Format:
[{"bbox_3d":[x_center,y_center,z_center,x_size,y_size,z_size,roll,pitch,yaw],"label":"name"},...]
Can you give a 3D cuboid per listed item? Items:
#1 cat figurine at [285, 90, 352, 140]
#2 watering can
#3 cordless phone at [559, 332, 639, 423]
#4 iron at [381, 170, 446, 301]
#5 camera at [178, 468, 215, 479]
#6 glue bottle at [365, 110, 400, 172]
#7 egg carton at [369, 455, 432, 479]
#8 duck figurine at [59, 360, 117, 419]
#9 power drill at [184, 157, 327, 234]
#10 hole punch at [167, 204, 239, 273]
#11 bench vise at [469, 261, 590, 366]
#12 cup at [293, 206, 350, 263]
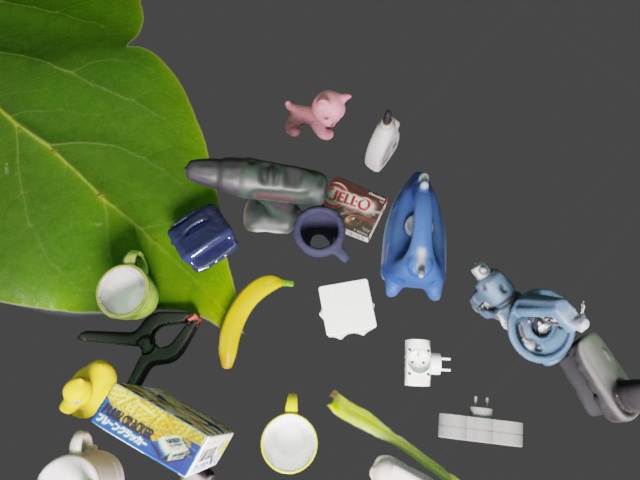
[{"bbox_3d":[-0.006,-0.248,1.093,0.127,0.118,0.067,5,73,2],"label":"cat figurine"},{"bbox_3d":[-0.376,0.385,0.866,0.101,0.194,0.173,-20,74,-5],"label":"watering can"},{"bbox_3d":[0.476,0.215,0.913,0.094,0.185,0.147,-29,75,-8],"label":"cordless phone"},{"bbox_3d":[0.174,-0.030,1.013,0.118,0.141,0.258,4,73,2],"label":"iron"},{"bbox_3d":[-0.191,0.446,0.894,0.136,0.101,0.143,32,76,10],"label":"camera"},{"bbox_3d":[0.118,-0.191,1.046,0.037,0.173,0.078,35,77,11],"label":"glue bottle"},{"bbox_3d":[0.138,0.421,0.915,0.150,0.069,0.107,26,75,8],"label":"egg carton"},{"bbox_3d":[-0.396,0.249,0.964,0.077,0.086,0.105,30,76,9],"label":"duck figurine"},{"bbox_3d":[-0.101,-0.079,0.996,0.229,0.208,0.075,2,73,2],"label":"power drill"},{"bbox_3d":[-0.217,-0.009,1.037,0.109,0.091,0.101,-34,76,-9],"label":"hole punch"},{"bbox_3d":[0.330,0.118,0.925,0.207,0.220,0.121,27,75,9],"label":"bench vise"},{"bbox_3d":[0.009,0.004,1.029,0.092,0.095,0.117,-43,77,-11],"label":"cup"}]
